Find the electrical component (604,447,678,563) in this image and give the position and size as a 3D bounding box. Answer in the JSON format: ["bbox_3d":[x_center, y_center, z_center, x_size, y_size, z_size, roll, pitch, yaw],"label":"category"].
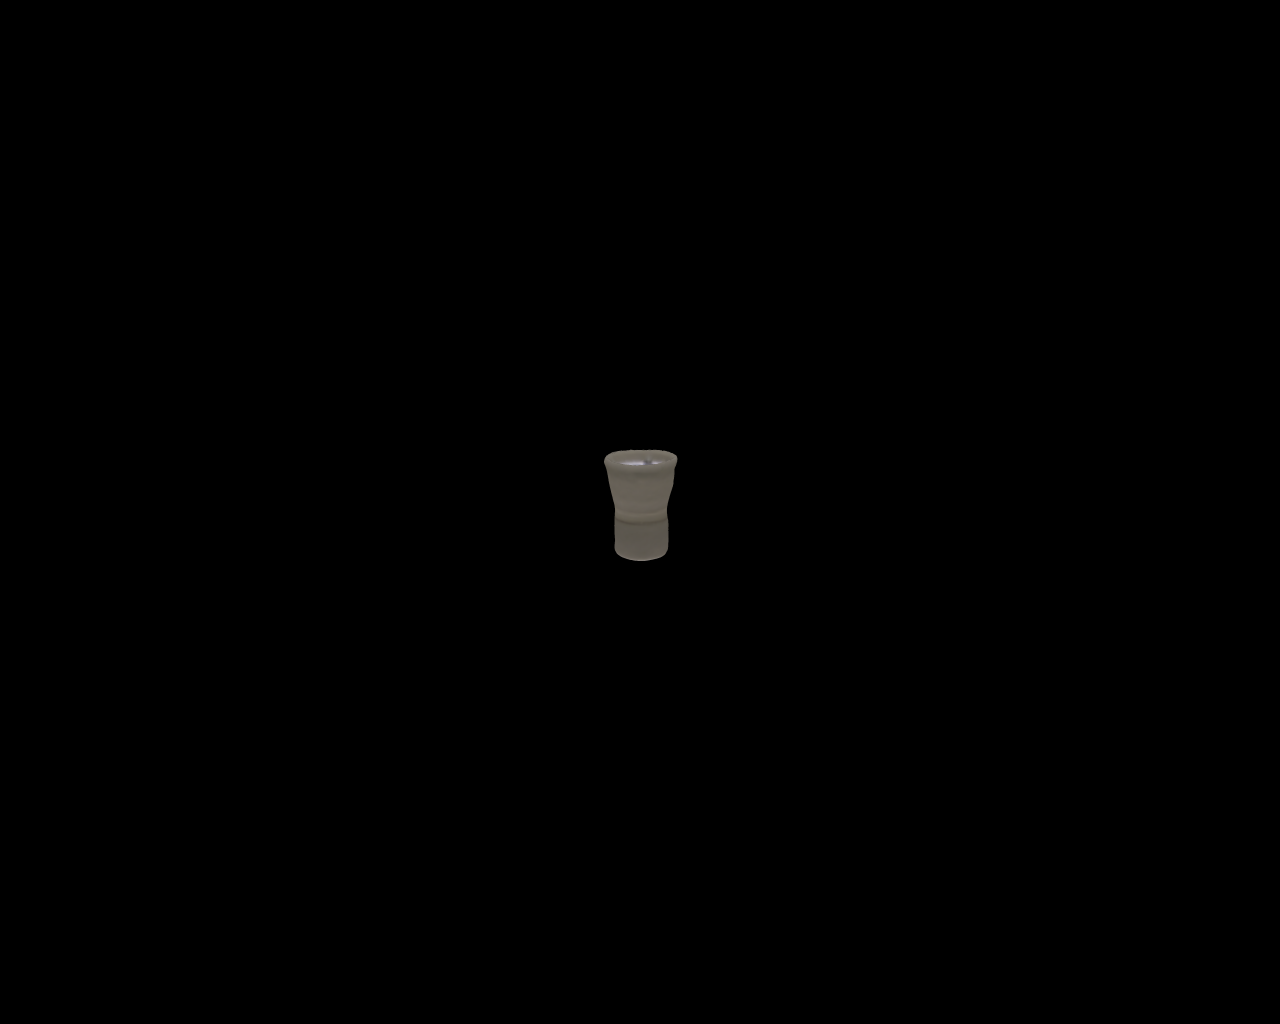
[{"bbox_3d":[0.001,-0.003,0.650,0.044,0.065,0.044,0,17,0],"label":"electrical component"}]
